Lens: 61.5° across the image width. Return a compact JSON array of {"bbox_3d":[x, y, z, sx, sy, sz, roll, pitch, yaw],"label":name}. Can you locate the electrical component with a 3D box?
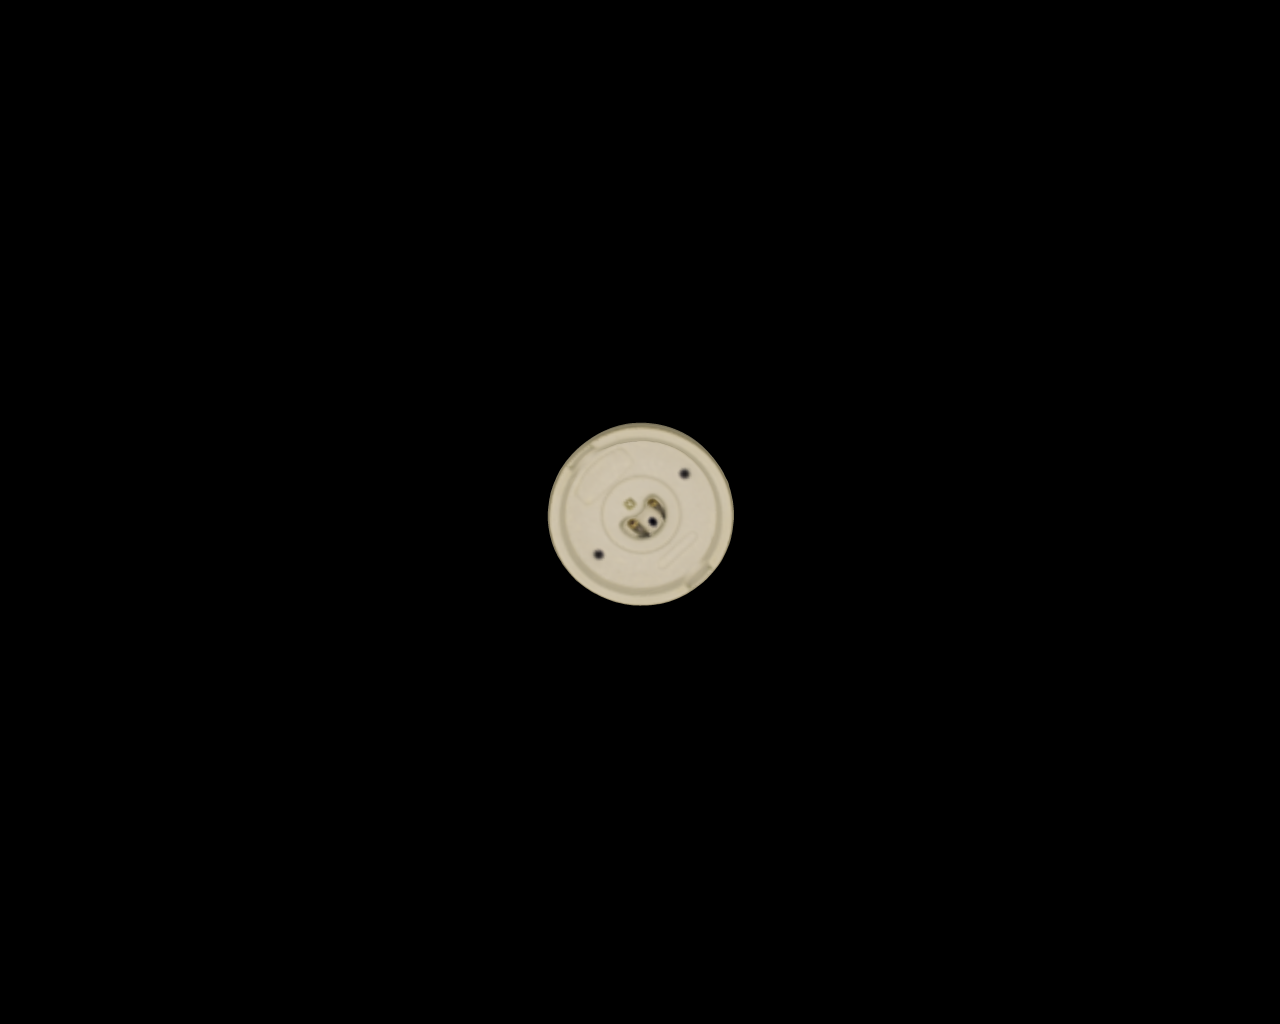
[{"bbox_3d":[0.001,-0.003,0.650,0.108,0.108,0.060,0,12,0],"label":"electrical component"}]
